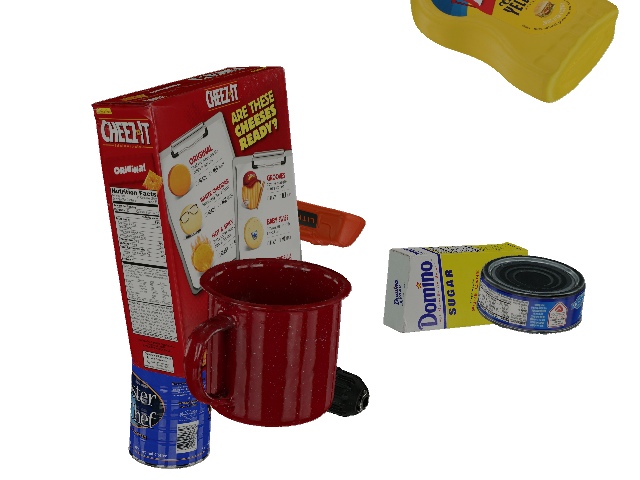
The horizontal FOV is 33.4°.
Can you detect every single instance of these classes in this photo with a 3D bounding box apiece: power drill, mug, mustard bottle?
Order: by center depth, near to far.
[{"bbox_3d":[-0.037,0.066,0.655,0.093,0.081,0.117,16,21,35],"label":"mug"},{"bbox_3d":[0.130,-0.187,0.847,0.192,0.096,0.058,34,-23,25],"label":"mustard bottle"},{"bbox_3d":[-0.019,0.059,1.008,0.185,0.187,0.057,16,0,25],"label":"power drill"}]

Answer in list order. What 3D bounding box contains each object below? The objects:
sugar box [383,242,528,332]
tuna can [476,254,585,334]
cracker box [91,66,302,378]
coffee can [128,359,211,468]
[{"bbox_3d":[0.160,0.054,1.249,0.175,0.093,0.048,-4,14,-33],"label":"sugar box"},{"bbox_3d":[0.172,0.043,0.870,0.086,0.034,0.086,2,22,-1],"label":"tuna can"},{"bbox_3d":[-0.091,-0.020,0.854,0.072,0.214,0.163,5,20,34],"label":"cracker box"},{"bbox_3d":[-0.185,0.196,1.325,0.103,0.140,0.103,4,15,-1],"label":"coffee can"}]
